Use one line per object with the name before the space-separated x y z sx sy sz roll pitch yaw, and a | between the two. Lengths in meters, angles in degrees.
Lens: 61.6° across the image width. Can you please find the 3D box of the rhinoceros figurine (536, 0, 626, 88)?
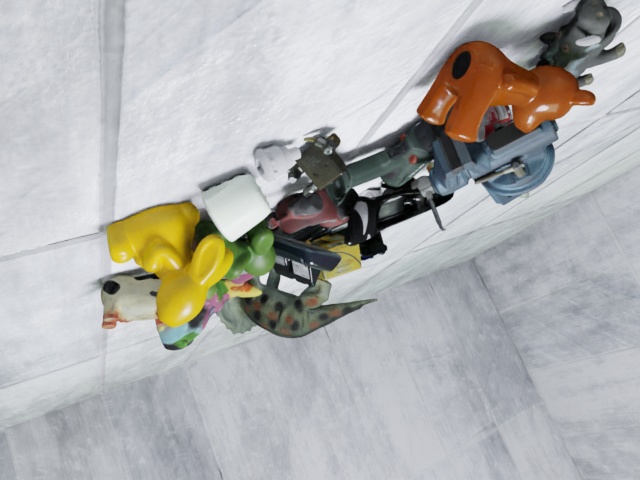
rhinoceros figurine | 0.360 -0.273 0.761 0.112 0.073 0.190 -12 169 1

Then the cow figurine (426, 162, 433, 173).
cow figurine | 0.262 -0.168 1.015 0.098 0.068 0.167 -26 169 -14

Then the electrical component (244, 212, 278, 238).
electrical component | -0.102 -0.030 1.038 0.094 0.021 0.063 -19 167 -20

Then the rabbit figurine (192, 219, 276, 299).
rabbit figurine | -0.146 0.013 0.940 0.170 0.121 0.159 8 128 -43

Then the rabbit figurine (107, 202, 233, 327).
rabbit figurine | -0.212 0.040 0.803 0.162 0.173 0.121 -18 163 -4

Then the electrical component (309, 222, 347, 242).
electrical component | 0.025 -0.040 1.156 0.119 0.048 0.074 -23 167 2

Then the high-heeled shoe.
high-heeled shoe | 0.147 -0.046 0.971 0.249 0.145 0.086 -53 148 -45

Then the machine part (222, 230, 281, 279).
machine part | -0.135 0.025 1.082 0.243 0.079 0.079 -10 162 -41

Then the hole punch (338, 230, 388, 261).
hole punch | 0.083 -0.004 1.269 0.092 0.115 0.142 -22 169 35

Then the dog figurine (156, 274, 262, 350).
dog figurine | -0.229 0.127 1.130 0.219 0.192 0.108 -13 133 -7

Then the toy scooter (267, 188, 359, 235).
toy scooter | -0.019 -0.051 0.979 0.135 0.075 0.184 -22 172 36

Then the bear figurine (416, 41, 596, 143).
bear figurine | 0.251 -0.184 0.717 0.196 0.120 0.131 13 114 -28

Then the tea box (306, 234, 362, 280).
tea box | 0.005 0.029 1.190 0.098 0.068 0.170 -15 -165 -25

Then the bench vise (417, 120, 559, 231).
bench vise | 0.279 -0.105 0.861 0.223 0.129 0.240 -38 148 16

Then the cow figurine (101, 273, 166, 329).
cow figurine | -0.312 0.096 1.019 0.195 0.127 0.085 -2 159 -21

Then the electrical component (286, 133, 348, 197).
electrical component | -0.008 -0.111 0.785 0.102 0.078 0.045 -26 -169 35

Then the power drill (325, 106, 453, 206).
power drill | 0.108 -0.138 0.867 0.207 0.086 0.232 -27 172 -18

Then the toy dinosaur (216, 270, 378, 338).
toy dinosaur | -0.084 0.154 1.227 0.405 0.192 0.131 18 -174 26

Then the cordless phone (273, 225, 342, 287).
cordless phone | -0.002 -0.003 1.037 0.147 0.088 0.184 16 -137 42
